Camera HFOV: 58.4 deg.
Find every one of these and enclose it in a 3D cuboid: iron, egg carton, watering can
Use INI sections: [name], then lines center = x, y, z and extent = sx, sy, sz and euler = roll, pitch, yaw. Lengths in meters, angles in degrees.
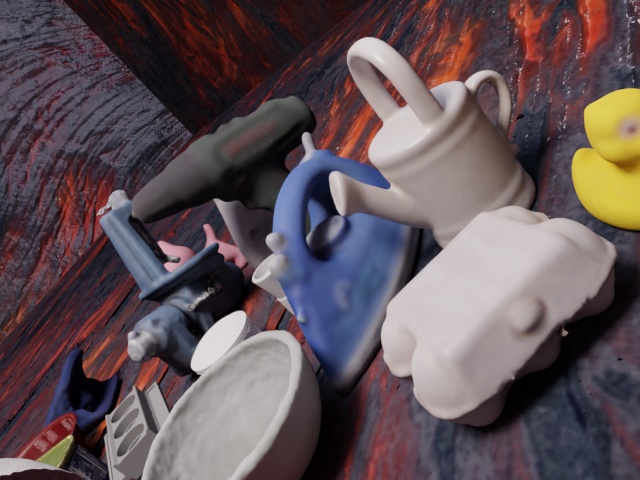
[iron]
center = 0.005, 0.002, 0.541
extent = 0.118, 0.142, 0.258
euler = -30, 24, 31
[egg carton]
center = 0.110, 0.045, 0.368
extent = 0.150, 0.069, 0.107
euler = -44, 21, -4
[watering can]
center = 0.085, -0.083, 0.485
extent = 0.173, 0.194, 0.100
euler = -51, 22, -21

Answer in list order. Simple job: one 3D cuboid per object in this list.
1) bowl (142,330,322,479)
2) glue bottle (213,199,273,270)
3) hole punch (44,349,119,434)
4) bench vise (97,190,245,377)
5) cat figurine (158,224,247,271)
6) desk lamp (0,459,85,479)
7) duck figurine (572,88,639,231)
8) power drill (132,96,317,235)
[bowl]
center = -0.055, 0.156, 0.445
extent = 0.167, 0.075, 0.167
euler = -36, 22, 17
[glue bottle]
center = -0.095, -0.028, 0.737
extent = 0.078, 0.173, 0.037
euler = -50, 22, -18
[hole punch]
center = -0.362, 0.230, 0.836
extent = 0.101, 0.091, 0.108
euler = -42, 21, 3
[bench vise]
center = -0.190, 0.043, 0.703
extent = 0.121, 0.220, 0.207
euler = -38, 21, 12
[cat figurine]
center = -0.190, 0.033, 0.869
extent = 0.067, 0.118, 0.128
euler = -11, 38, 55
[desk lamp]
center = -0.184, 0.221, 0.354
extent = 0.202, 0.214, 0.118
euler = -21, 30, 45
[duck figurine]
center = 0.205, -0.060, 0.377
extent = 0.077, 0.086, 0.104
euler = -48, 21, -12
[power drill]
center = -0.068, -0.046, 0.673
extent = 0.230, 0.209, 0.075
euler = -47, 21, -11
